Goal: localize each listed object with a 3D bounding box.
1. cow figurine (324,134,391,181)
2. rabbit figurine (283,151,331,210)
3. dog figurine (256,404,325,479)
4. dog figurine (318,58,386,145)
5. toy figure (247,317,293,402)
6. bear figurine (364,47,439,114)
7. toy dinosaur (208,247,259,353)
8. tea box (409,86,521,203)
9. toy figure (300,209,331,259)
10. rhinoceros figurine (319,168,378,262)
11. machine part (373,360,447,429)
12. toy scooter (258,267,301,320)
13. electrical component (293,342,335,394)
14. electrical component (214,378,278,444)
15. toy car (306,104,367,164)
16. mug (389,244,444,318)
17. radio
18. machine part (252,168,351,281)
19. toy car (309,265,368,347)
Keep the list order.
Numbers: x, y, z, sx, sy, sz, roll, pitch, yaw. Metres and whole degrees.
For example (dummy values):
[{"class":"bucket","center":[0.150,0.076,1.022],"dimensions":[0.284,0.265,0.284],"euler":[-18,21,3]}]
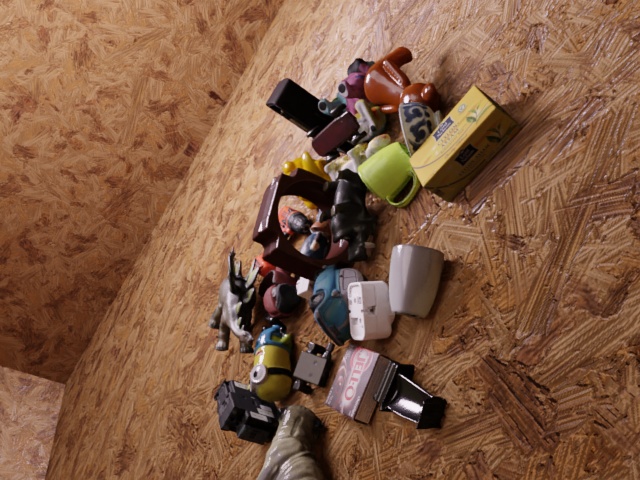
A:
[{"class":"cow figurine","center":[0.095,-0.155,1.142],"dimensions":[0.167,0.098,0.068],"euler":[-25,5,47]},{"class":"rabbit figurine","center":[-0.004,-0.138,1.257],"dimensions":[0.122,0.162,0.173],"euler":[-50,44,-1]},{"class":"dog figurine","center":[-0.023,0.363,0.873],"dimensions":[0.173,0.121,0.190],"euler":[8,49,28]},{"class":"dog figurine","center":[0.114,-0.332,1.261],"dimensions":[0.219,0.191,0.108],"euler":[-40,0,-43]},{"class":"toy figure","center":[-0.096,0.247,1.115],"dimensions":[0.180,0.089,0.082],"euler":[-82,0,-53]},{"class":"bear figurine","center":[0.187,-0.307,1.104],"dimensions":[0.132,0.120,0.196],"euler":[-30,44,-28]},{"class":"toy dinosaur","center":[-0.205,0.138,1.329],"dimensions":[0.472,0.105,0.198],"euler":[-140,62,-68]},{"class":"tea box","center":[0.238,-0.159,0.901],"dimensions":[0.169,0.068,0.098],"euler":[-51,29,24]},{"class":"toy figure","center":[-0.004,-0.004,1.209],"dimensions":[0.064,0.057,0.154],"euler":[-5,57,53]},{"class":"rhinoceros figurine","center":[0.061,-0.049,1.067],"dimensions":[0.073,0.112,0.190],"euler":[-38,48,54]},{"class":"machine part","center":[0.127,0.225,0.778],"dimensions":[0.084,0.039,0.139],"euler":[-59,24,-4]},{"class":"toy scooter","center":[-0.101,0.122,1.246],"dimensions":[0.135,0.075,0.184],"euler":[-47,28,35]},{"class":"electrical component","center":[-0.013,0.240,1.014],"dimensions":[0.078,0.045,0.102],"euler":[4,69,32]},{"class":"electrical component","center":[-0.144,0.345,1.070],"dimensions":[0.058,0.115,0.134],"euler":[-61,24,9]},{"class":"toy car","center":[0.037,-0.234,1.183],"dimensions":[0.053,0.089,0.202],"euler":[-38,5,-25]},{"class":"mug","center":[0.141,0.069,0.855],"dimensions":[0.109,0.081,0.107],"euler":[-17,58,62]},{"class":"radio","center":[-0.018,-0.300,1.317],"dimensions":[0.073,0.229,0.131],"euler":[-58,23,2]},{"class":"machine part","center":[-0.027,-0.030,1.107],"dimensions":[0.087,0.201,0.201],"euler":[-31,41,53]},{"class":"toy car","center":[0.047,0.106,0.980],"dimensions":[0.103,0.109,0.162],"euler":[-23,28,19]}]
